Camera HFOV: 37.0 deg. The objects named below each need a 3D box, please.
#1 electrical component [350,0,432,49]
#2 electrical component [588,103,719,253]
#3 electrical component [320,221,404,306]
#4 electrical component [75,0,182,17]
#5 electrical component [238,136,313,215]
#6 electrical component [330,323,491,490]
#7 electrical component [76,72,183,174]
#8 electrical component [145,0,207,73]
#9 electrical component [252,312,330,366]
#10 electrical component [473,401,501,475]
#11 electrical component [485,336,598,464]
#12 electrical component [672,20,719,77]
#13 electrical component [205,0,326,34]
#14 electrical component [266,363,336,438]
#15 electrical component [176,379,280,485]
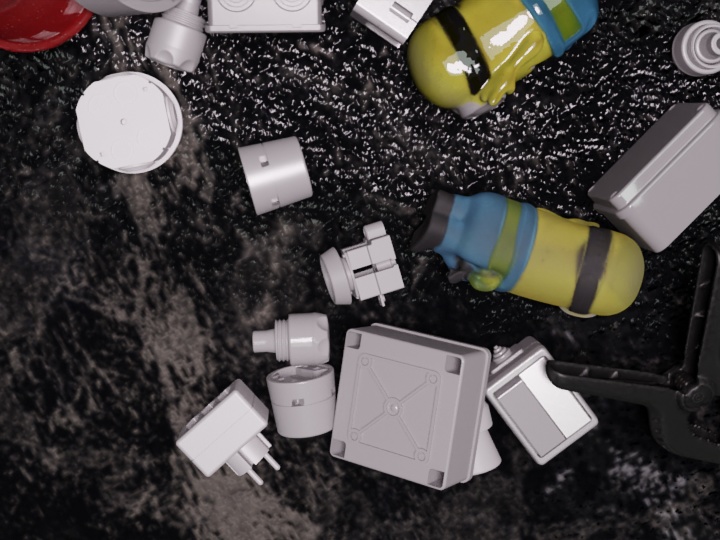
[{"bbox_3d":[0.033,-0.228,0.841,0.056,0.050,0.089,33,94,-7],"label":"electrical component"},{"bbox_3d":[0.246,-0.076,0.857,0.057,0.078,0.113,44,93,-10],"label":"electrical component"},{"bbox_3d":[0.000,0.000,0.869,0.055,0.048,0.066,-17,98,-8],"label":"electrical component"},{"bbox_3d":[-0.182,-0.242,0.805,0.060,0.108,0.108,-1,99,41],"label":"electrical component"},{"bbox_3d":[-0.067,-0.076,0.852,0.047,0.055,0.055,-16,97,-5],"label":"electrical component"},{"bbox_3d":[0.040,0.106,0.854,0.109,0.056,0.108,12,97,30],"label":"electrical component"},{"bbox_3d":[-0.181,-0.115,0.842,0.080,0.051,0.080,0,97,-3],"label":"electrical component"},{"bbox_3d":[-0.140,-0.189,0.840,0.043,0.043,0.062,19,94,-5],"label":"electrical component"},{"bbox_3d":[-0.056,0.057,0.873,0.062,0.043,0.043,-3,97,-2],"label":"electrical component"},{"bbox_3d":[0.089,0.137,0.890,0.045,0.045,0.055,-14,97,-2],"label":"electrical component"},{"bbox_3d":[0.140,0.102,0.880,0.062,0.061,0.096,-37,97,1],"label":"electrical component"},{"bbox_3d":[0.276,-0.177,0.855,0.043,0.062,0.043,0,97,-3],"label":"electrical component"},{"bbox_3d":[-0.071,-0.209,0.814,0.100,0.099,0.048,-1,109,-3],"label":"electrical component"},{"bbox_3d":[-0.046,0.106,0.874,0.055,0.055,0.047,-8,101,-2],"label":"electrical component"},{"bbox_3d":[-0.099,0.141,0.878,0.066,0.047,0.076,-42,97,2],"label":"electrical component"}]
